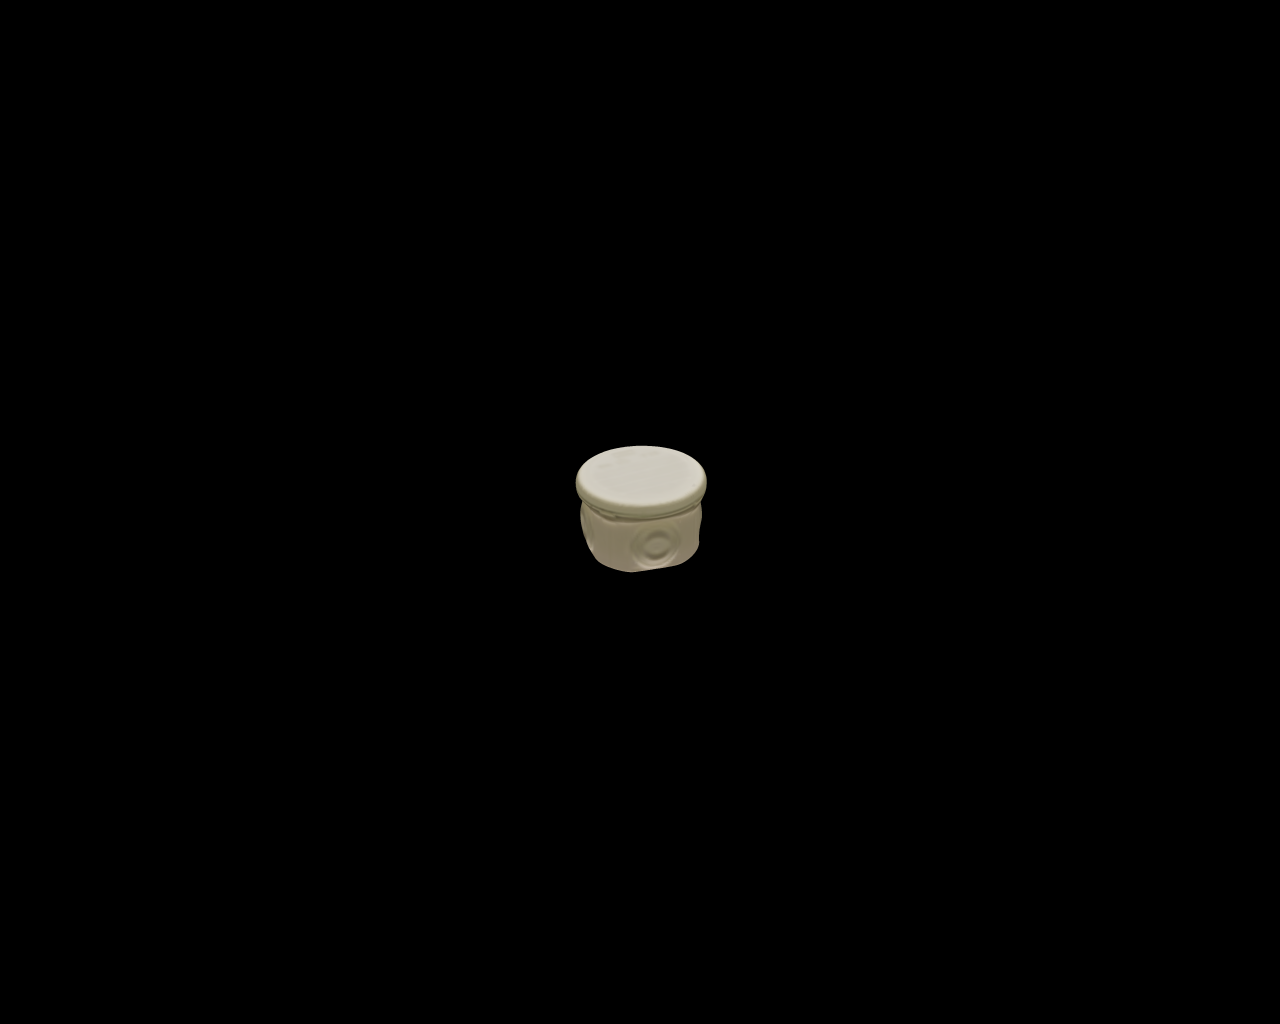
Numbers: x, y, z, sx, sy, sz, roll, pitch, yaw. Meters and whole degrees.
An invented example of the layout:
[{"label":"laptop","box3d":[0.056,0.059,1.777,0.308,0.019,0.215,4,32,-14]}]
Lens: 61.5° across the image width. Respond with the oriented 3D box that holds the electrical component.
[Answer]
[{"label":"electrical component","box3d":[0.001,-0.003,0.650,0.080,0.050,0.080,0,31,0]}]
